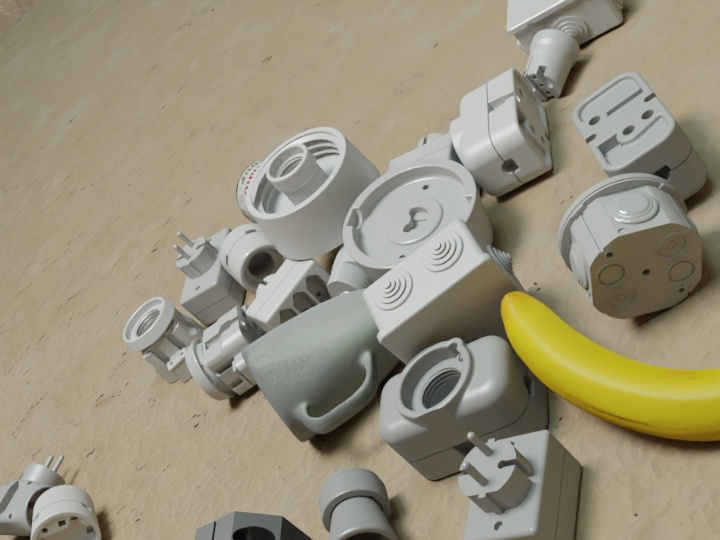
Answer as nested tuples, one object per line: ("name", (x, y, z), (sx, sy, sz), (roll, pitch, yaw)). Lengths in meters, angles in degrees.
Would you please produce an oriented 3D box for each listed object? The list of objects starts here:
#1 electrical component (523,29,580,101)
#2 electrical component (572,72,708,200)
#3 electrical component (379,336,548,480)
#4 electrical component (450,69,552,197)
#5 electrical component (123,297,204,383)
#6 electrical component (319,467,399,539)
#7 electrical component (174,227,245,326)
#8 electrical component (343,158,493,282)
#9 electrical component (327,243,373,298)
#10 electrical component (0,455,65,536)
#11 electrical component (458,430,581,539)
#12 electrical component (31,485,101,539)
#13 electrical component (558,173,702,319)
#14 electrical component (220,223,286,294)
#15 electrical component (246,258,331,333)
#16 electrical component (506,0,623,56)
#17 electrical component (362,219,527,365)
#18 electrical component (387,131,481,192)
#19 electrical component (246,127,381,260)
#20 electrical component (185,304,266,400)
("electrical component", (0.156, -0.168, 0.888), (0.040, 0.040, 0.046), (-5, 54, 48))
("electrical component", (0.189, -0.081, 0.720), (0.054, 0.059, 0.095), (-35, 32, 16))
("electrical component", (0.061, 0.084, 0.672), (0.095, 0.059, 0.053), (-27, 35, 28))
("electrical component", (0.111, -0.107, 0.850), (0.059, 0.053, 0.095), (-28, 34, 26))
("electrical component", (-0.180, 0.062, 0.992), (0.058, 0.057, 0.078), (-43, 30, 3))
("electrical component", (-0.001, 0.157, 0.672), (0.045, 0.045, 0.055), (-37, 31, 13))
("electrical component", (-0.148, -0.006, 1.017), (0.047, 0.075, 0.083), (-28, 34, 26))
("electrical component", (0.048, -0.025, 0.813), (0.108, 0.060, 0.108), (-19, 43, 18))
("electrical component", (0.000, 0.000, 0.864), (0.043, 0.043, 0.081), (-18, 40, 38))
("electrical component", (-0.293, 0.201, 0.971), (0.077, 0.043, 0.079), (-12, 43, 43))
("electrical component", (0.080, 0.118, 0.590), (0.047, 0.076, 0.065), (-20, 38, 36))
("electrical component", (-0.245, 0.211, 0.892), (0.055, 0.055, 0.047), (-44, 27, 2))
("electrical component", (0.164, -0.014, 0.649), (0.080, 0.080, 0.051), (-35, 37, 17))
("electrical component", (-0.094, -0.009, 0.978), (0.055, 0.055, 0.047), (-46, 34, -2))
("electrical component", (-0.062, 0.024, 0.906), (0.065, 0.047, 0.077), (-53, 31, -13))
("electrical component", (0.177, -0.232, 0.928), (0.100, 0.048, 0.099), (-25, 35, 30))
("electrical component", (0.061, 0.024, 0.708), (0.100, 0.100, 0.048), (-38, 44, 11))
("electrical component", (0.063, -0.087, 0.890), (0.066, 0.047, 0.076), (-23, 36, 33))
("electrical component", (-0.044, -0.069, 0.883), (0.108, 0.060, 0.108), (-24, 40, 22))
("electrical component", (-0.107, 0.072, 0.893), (0.057, 0.058, 0.078), (-35, 32, 11))
